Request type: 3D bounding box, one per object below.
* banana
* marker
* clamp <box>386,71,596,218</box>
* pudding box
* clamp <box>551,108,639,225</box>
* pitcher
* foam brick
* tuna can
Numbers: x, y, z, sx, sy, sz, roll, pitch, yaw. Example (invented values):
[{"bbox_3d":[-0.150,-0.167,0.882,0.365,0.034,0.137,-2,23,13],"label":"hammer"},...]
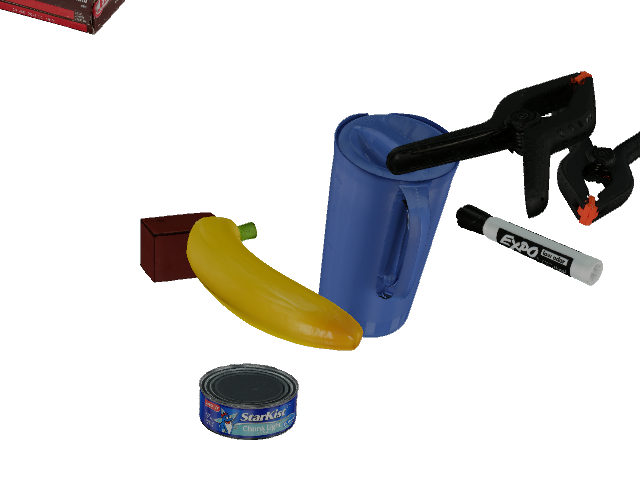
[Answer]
[{"bbox_3d":[-0.042,0.020,0.679,0.069,0.037,0.198,-8,25,-21],"label":"banana"},{"bbox_3d":[0.147,0.001,0.769,0.121,0.020,0.020,28,18,39],"label":"marker"},{"bbox_3d":[0.185,-0.090,0.944,0.209,0.036,0.165,-31,38,-25],"label":"clamp"},{"bbox_3d":[-0.192,-0.206,0.813,0.090,0.039,0.113,16,38,4],"label":"pudding box"},{"bbox_3d":[0.287,-0.088,1.138,0.120,0.039,0.171,18,47,19],"label":"clamp"},{"bbox_3d":[0.067,-0.005,1.167,0.145,0.243,0.149,26,41,20],"label":"pitcher"},{"bbox_3d":[-0.137,0.006,1.072,0.078,0.051,0.053,-6,21,-23],"label":"foam brick"},{"bbox_3d":[-0.062,0.139,0.921,0.086,0.034,0.086,3,17,-1],"label":"tuna can"}]
